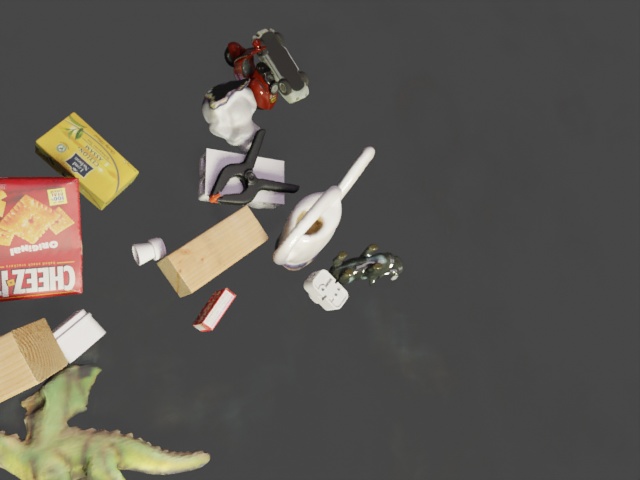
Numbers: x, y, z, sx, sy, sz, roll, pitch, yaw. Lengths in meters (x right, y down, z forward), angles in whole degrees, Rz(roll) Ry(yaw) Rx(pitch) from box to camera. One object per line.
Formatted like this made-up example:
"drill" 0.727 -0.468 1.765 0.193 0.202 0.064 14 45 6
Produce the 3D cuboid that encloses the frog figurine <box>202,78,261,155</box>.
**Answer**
"frog figurine" -0.197 -0.283 1.202 0.140 0.123 0.156 -60 145 -35

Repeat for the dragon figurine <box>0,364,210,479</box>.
"dragon figurine" -0.414 0.338 0.900 0.412 0.120 0.246 -7 73 -32

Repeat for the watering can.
"watering can" 0.004 -0.059 1.172 0.104 0.220 0.354 39 60 4
